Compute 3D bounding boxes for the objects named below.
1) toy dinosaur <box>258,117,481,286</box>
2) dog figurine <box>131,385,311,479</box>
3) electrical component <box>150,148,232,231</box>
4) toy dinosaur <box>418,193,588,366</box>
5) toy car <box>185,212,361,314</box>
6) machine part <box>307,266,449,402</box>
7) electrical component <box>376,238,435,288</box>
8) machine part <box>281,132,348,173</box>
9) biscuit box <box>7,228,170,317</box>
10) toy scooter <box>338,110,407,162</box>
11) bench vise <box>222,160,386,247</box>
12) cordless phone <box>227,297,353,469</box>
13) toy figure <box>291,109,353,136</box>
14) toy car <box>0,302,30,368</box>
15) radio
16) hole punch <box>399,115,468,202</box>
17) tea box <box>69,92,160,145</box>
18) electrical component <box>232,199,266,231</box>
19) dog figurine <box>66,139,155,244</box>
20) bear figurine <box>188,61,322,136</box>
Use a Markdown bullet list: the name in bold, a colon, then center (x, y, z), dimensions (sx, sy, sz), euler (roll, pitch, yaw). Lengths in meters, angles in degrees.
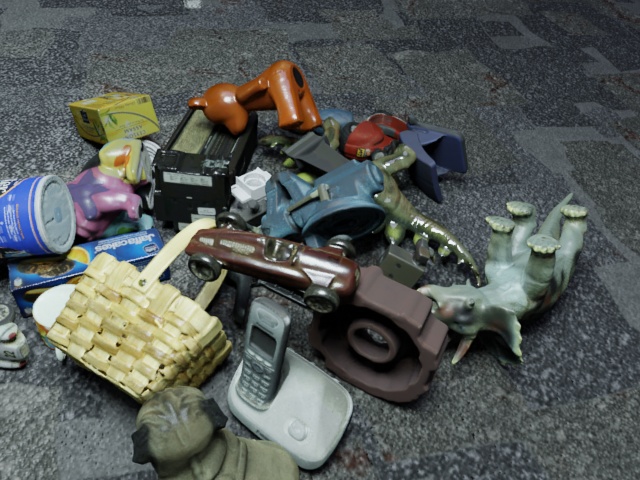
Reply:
- **toy dinosaur**: center (0.075, -0.077, 0.907), dimensions (0.472, 0.105, 0.198), euler (26, 56, 21)
- **dog figurine**: center (-0.082, 0.213, 0.515), dimensions (0.172, 0.190, 0.121), euler (-5, 45, -15)
- **electrical component**: center (-0.197, -0.071, 0.831), dimensions (0.115, 0.134, 0.058), euler (8, 43, -3)
- **toy dinosaur**: center (0.300, 0.052, 0.776), dimensions (0.131, 0.192, 0.405), euler (24, 28, 38)
- **toy car**: center (-0.054, 0.019, 0.601), dimensions (0.202, 0.053, 0.089), euler (16, 49, 11)
- **machine part**: center (0.069, 0.116, 0.655), dimensions (0.180, 0.179, 0.056), euler (25, 43, 17)
- **electrical component**: center (0.124, 0.040, 0.793), dimensions (0.078, 0.102, 0.045), euler (24, 41, 3)
- **machine part**: center (0.008, -0.128, 0.859), dimensions (0.084, 0.039, 0.139), euler (-32, 55, -29)
- **biscuit box**: center (-0.317, 0.042, 0.751), dimensions (0.203, 0.062, 0.059), euler (-16, 49, -22)
- **toy scooter**: center (0.128, -0.195, 1.051), dimensions (0.135, 0.075, 0.184), euler (32, 44, 21)
- **bench vise**: center (0.003, 0.000, 0.758), dimensions (0.224, 0.128, 0.240), euler (-21, 67, 13)
- **cordless phone**: center (-0.026, 0.150, 0.593), dimensions (0.147, 0.184, 0.089), euler (30, 44, 22)
- **toy figure**: center (-0.009, -0.240, 1.087), dimensions (0.155, 0.064, 0.057), euler (4, 82, 3)
- **toy car**: center (-0.442, 0.094, 0.671), dimensions (0.202, 0.073, 0.056), euler (26, 43, 19)
- **radio**: center (-0.194, -0.160, 0.967), dimensions (0.131, 0.073, 0.230), euler (10, 44, 2)
- **hole punch**: center (0.193, -0.143, 0.972), dimensions (0.116, 0.142, 0.092), euler (26, 71, 34)
- **tea box**: center (-0.373, -0.221, 0.969), dimensions (0.098, 0.068, 0.170), euler (-27, 31, -30)
- **electrical component**: center (-0.105, -0.038, 0.862), dimensions (0.063, 0.094, 0.021), euler (-29, 72, 10)
- **dog figurine**: center (-0.368, -0.059, 0.807), dimensions (0.219, 0.108, 0.191), euler (-4, 69, -6)
- **bear figurine**: center (-0.115, -0.224, 0.923), dimensions (0.196, 0.132, 0.120), euler (-19, 0, 21)
